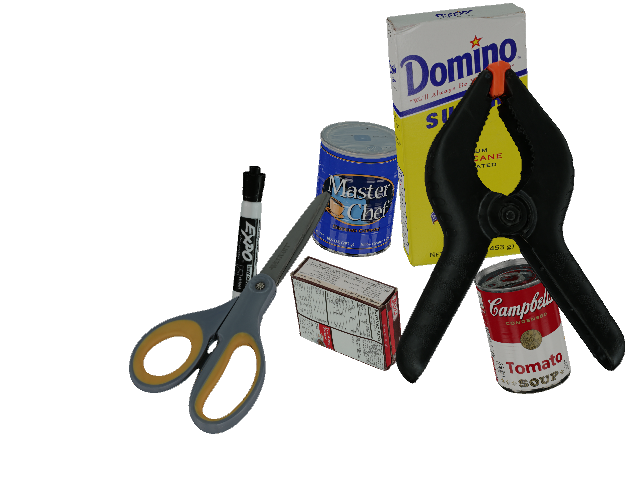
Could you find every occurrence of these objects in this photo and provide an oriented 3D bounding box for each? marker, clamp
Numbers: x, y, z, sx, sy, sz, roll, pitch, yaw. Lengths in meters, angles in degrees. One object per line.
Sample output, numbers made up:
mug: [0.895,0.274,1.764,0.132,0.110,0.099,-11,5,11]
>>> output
marker: [-0.060,-0.002,0.889,0.020,0.121,0.020,6,12,-1]
clamp: [0.087,-0.005,0.561,0.120,0.171,0.039,-11,-5,-12]

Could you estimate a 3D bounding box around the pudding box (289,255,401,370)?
pudding box: [0.027,0.074,1.091,0.114,0.090,0.039,18,44,29]

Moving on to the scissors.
scissors: [-0.060,0.036,0.706,0.096,0.201,0.016,7,-39,10]

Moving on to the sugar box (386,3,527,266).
sugar box: [0.100,-0.074,0.760,0.093,0.176,0.048,-7,22,-2]

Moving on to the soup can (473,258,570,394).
soup can: [0.178,0.075,0.940,0.068,0.102,0.068,-13,17,4]

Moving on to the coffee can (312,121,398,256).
coffee can: [0.045,-0.065,1.331,0.103,0.140,0.103,4,28,-2]
